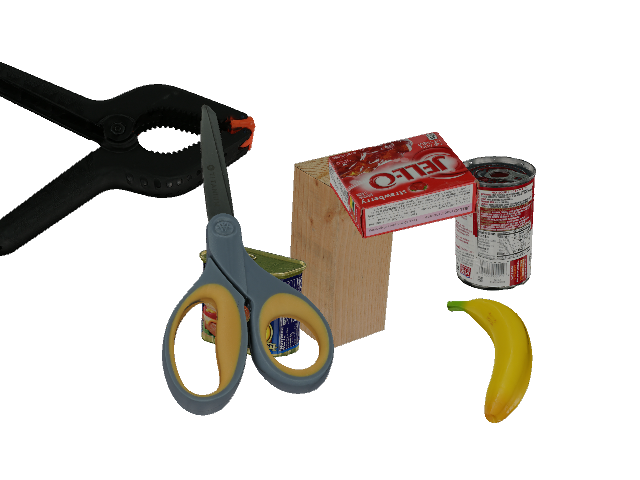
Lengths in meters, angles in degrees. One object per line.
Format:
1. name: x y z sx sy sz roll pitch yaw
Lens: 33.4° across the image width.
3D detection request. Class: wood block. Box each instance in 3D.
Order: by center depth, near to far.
1. wood block: 0.023 0.011 1.265 0.090 0.206 0.090 -16 32 -33

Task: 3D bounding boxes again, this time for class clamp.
1. clamp: -0.152 -0.062 0.774 0.209 0.164 0.036 0 -30 -11

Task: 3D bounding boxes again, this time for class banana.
1. banana: 0.183 0.113 1.093 0.070 0.037 0.198 -28 28 10

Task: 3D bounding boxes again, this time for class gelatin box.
1. gelatin box: 0.058 -0.041 0.762 0.089 0.030 0.073 -14 37 -11

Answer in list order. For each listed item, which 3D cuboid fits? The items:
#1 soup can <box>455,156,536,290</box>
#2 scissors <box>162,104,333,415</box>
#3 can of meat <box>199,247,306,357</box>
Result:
1. soup can: 0.154 -0.015 0.940 0.068 0.102 0.068 -2 24 1
2. scissors: -0.035 0.006 0.580 0.096 0.201 0.016 10 -37 -2
3. can of meat: -0.065 0.057 0.996 0.102 0.084 0.057 13 17 34
